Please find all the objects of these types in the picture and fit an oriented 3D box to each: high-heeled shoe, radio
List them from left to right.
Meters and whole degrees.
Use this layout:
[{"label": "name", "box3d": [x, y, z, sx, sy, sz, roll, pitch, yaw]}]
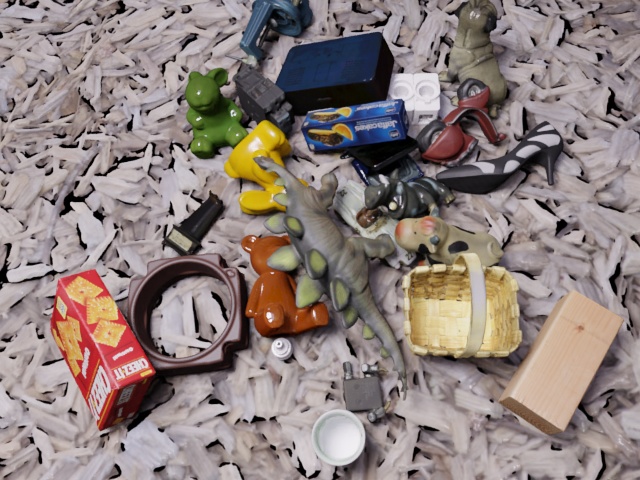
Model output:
[{"label": "radio", "box3d": [0.028, -0.333, 1.080, 0.230, 0.073, 0.131, 2, 64, 29]}, {"label": "high-heeled shoe", "box3d": [0.343, -0.167, 1.025, 0.249, 0.086, 0.145, 2, 67, -2]}]

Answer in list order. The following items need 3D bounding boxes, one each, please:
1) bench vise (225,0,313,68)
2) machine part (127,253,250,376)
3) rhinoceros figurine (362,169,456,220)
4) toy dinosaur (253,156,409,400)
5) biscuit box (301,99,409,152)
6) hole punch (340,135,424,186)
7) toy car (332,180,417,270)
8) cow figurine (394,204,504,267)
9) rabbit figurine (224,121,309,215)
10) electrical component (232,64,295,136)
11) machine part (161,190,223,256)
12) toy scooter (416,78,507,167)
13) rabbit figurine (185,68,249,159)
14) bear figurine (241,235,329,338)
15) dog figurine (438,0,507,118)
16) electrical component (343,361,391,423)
[{"label": "bench vise", "box3d": [-0.113, -0.485, 1.134, 0.129, 0.223, 0.240, 21, 84, 29]}, {"label": "machine part", "box3d": [-0.230, 0.130, 0.945, 0.201, 0.087, 0.201, -6, 69, 1]}, {"label": "rhinoceros figurine", "box3d": [0.157, -0.079, 0.959, 0.190, 0.073, 0.112, -12, 62, -43]}, {"label": "toy dinosaur", "box3d": [0.025, 0.039, 0.899, 0.471, 0.105, 0.198, 50, 45, 8]}, {"label": "biscuit box", "box3d": [0.068, -0.221, 1.037, 0.203, 0.062, 0.059, -4, 42, 23]}, {"label": "hole punch", "box3d": [0.128, -0.151, 1.042, 0.142, 0.092, 0.116, -31, 40, -5]}, {"label": "toy car", "box3d": [0.100, -0.029, 0.999, 0.073, 0.056, 0.202, -40, 70, -12]}, {"label": "cow figurine", "box3d": [0.218, 0.008, 0.910, 0.195, 0.127, 0.085, 14, 64, -12]}, {"label": "rabbit figurine", "box3d": [-0.091, -0.116, 1.024, 0.173, 0.122, 0.162, 45, 80, 0]}, {"label": "electrical component", "box3d": [-0.109, -0.270, 1.084, 0.058, 0.114, 0.134, -41, 69, -10]}, {"label": "machine part", "box3d": [-0.238, -0.031, 1.038, 0.084, 0.039, 0.139, 28, 74, 23]}, {"label": "toy scooter", "box3d": [0.283, -0.207, 1.042, 0.135, 0.075, 0.184, 40, 95, -12]}, {"label": "rabbit figurine", "box3d": [-0.210, -0.267, 1.060, 0.121, 0.170, 0.159, -7, 68, 1]}, {"label": "bear figurine", "box3d": [-0.068, 0.068, 0.940, 0.120, 0.132, 0.196, 5, 69, -26]}, {"label": "dog figurine", "box3d": [0.315, -0.349, 1.042, 0.121, 0.190, 0.172, -36, 71, -10]}, {"label": "electrical component", "box3d": [0.077, 0.251, 0.892, 0.078, 0.045, 0.102, -1, 68, 3]}]
